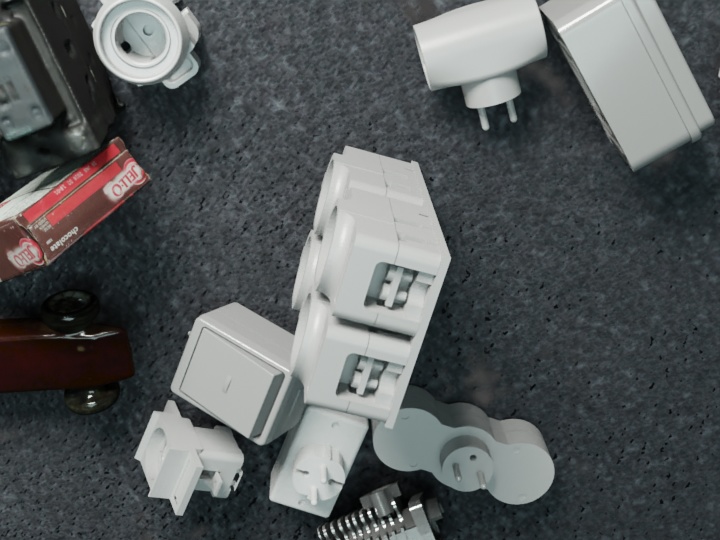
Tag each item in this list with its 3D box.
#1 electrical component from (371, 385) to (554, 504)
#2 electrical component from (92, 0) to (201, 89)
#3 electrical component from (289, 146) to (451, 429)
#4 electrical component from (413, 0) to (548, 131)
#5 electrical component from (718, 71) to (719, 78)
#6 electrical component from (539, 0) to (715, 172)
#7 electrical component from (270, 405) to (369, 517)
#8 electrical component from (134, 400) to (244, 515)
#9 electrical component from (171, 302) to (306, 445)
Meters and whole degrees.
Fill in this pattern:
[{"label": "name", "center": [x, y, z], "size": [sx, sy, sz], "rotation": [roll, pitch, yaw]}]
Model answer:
[{"label": "electrical component", "center": [0.076, 0.135, 0.778], "size": [0.138, 0.073, 0.052], "rotation": [18, 109, -9]}, {"label": "electrical component", "center": [-0.134, -0.147, 0.669], "size": [0.058, 0.057, 0.078], "rotation": [-33, 109, 10]}, {"label": "electrical component", "center": [0.000, 0.000, 0.662], "size": [0.060, 0.186, 0.105], "rotation": [14, 110, -8]}, {"label": "electrical component", "center": [0.081, -0.129, 0.692], "size": [0.077, 0.043, 0.079], "rotation": [-16, 111, 4]}, {"label": "electrical component", "center": [0.255, -0.124, 0.704], "size": [0.040, 0.040, 0.078], "rotation": [4, 111, -4]}, {"label": "electrical component", "center": [0.168, -0.129, 0.678], "size": [0.057, 0.078, 0.113], "rotation": [-30, 110, 12]}, {"label": "electrical component", "center": [-0.030, 0.140, 0.774], "size": [0.047, 0.075, 0.083], "rotation": [19, 109, -10]}, {"label": "electrical component", "center": [-0.121, 0.135, 0.773], "size": [0.064, 0.081, 0.042], "rotation": [14, 112, -32]}, {"label": "electrical component", "center": [-0.084, 0.068, 0.739], "size": [0.096, 0.061, 0.061], "rotation": [28, 109, 16]}]
